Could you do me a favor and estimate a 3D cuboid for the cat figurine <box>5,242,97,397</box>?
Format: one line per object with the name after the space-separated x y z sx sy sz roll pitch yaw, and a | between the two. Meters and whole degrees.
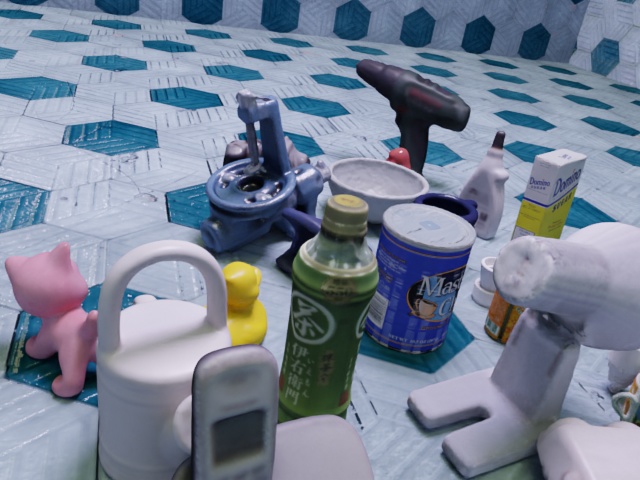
-0.238 0.062 0.532 0.127 0.118 0.067 29 34 33 | cat figurine

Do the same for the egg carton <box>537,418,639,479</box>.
0.240 0.210 0.458 0.107 0.069 0.150 6 28 -6 | egg carton

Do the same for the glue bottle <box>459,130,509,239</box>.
0.270 -0.092 0.924 0.037 0.173 0.077 -17 38 -41 | glue bottle

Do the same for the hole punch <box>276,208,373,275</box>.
0.007 0.003 0.750 0.101 0.091 0.108 -18 38 -42 | hole punch

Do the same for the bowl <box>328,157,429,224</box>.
0.089 -0.072 0.935 0.167 0.075 0.167 8 28 -4 | bowl

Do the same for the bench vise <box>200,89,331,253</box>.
-0.072 -0.103 0.786 0.121 0.220 0.208 21 30 21 | bench vise

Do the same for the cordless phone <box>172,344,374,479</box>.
-0.023 0.143 0.375 0.148 0.185 0.093 -9 33 -32 | cordless phone

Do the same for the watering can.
-0.113 0.092 0.434 0.172 0.194 0.101 28 33 31 | watering can

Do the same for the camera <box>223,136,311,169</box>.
-0.092 -0.109 0.919 0.143 0.101 0.137 10 28 1 | camera

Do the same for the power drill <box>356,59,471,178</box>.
0.159 -0.217 1.086 0.229 0.208 0.076 18 29 16 | power drill

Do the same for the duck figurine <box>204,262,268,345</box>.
-0.092 0.067 0.604 0.077 0.086 0.105 18 29 16 | duck figurine

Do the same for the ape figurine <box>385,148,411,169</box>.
0.135 -0.122 1.025 0.076 0.092 0.078 12 28 6 | ape figurine

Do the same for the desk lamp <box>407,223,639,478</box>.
0.208 0.087 0.524 0.204 0.213 0.117 -7 32 -29 | desk lamp

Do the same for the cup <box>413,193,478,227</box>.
0.180 -0.012 0.828 0.118 0.095 0.091 -16 37 -39 | cup
